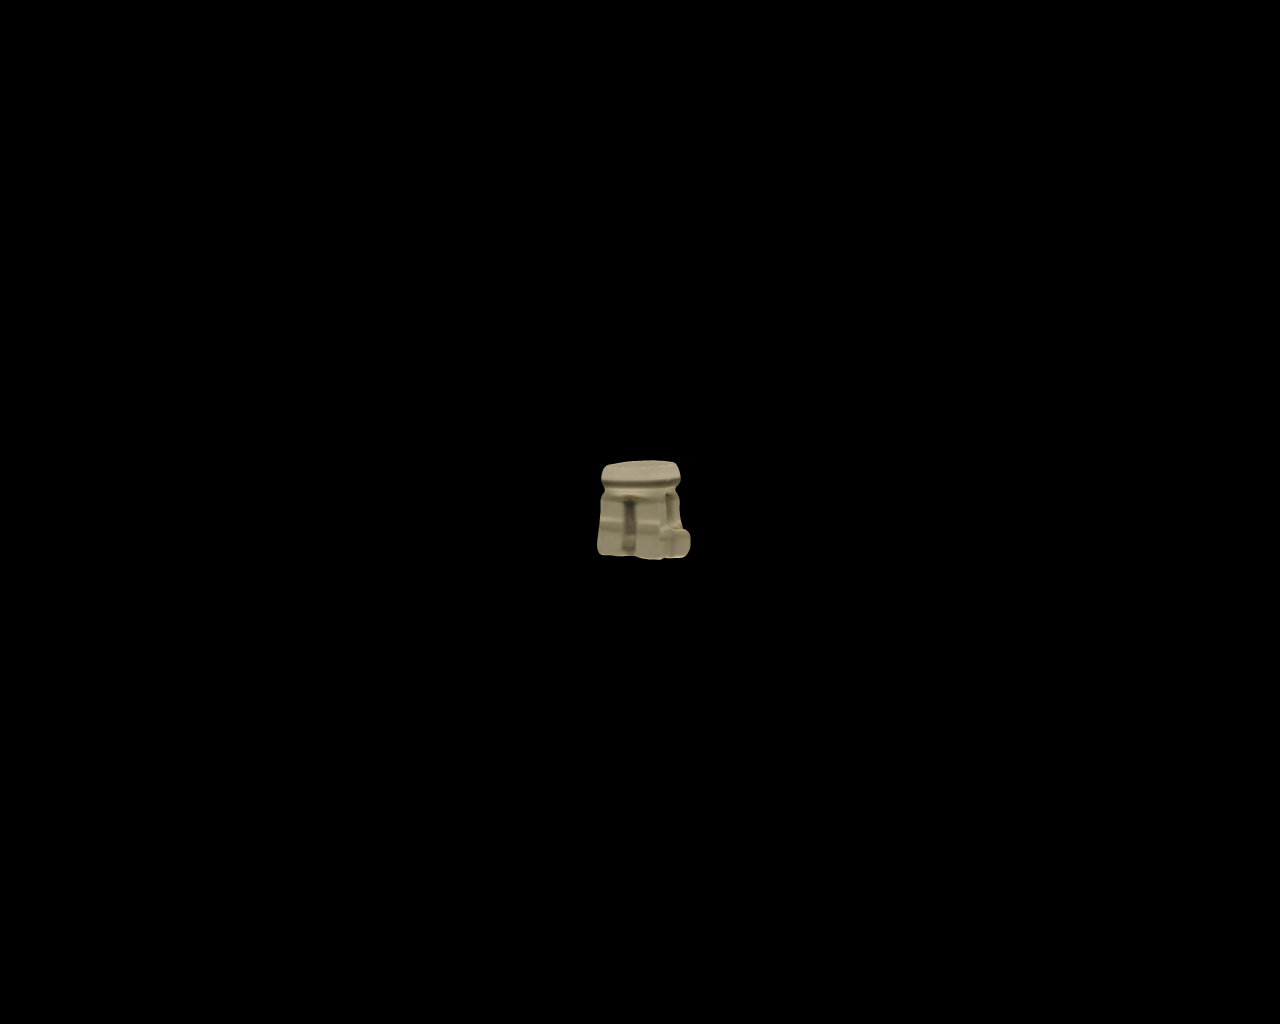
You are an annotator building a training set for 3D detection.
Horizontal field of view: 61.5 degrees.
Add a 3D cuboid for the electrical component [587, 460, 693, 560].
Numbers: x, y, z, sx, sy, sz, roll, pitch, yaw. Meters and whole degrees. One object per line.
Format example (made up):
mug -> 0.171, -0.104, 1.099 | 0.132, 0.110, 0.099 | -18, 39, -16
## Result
electrical component -> 0.001, -0.003, 0.650 | 0.066, 0.055, 0.048 | 3, 8, 22
